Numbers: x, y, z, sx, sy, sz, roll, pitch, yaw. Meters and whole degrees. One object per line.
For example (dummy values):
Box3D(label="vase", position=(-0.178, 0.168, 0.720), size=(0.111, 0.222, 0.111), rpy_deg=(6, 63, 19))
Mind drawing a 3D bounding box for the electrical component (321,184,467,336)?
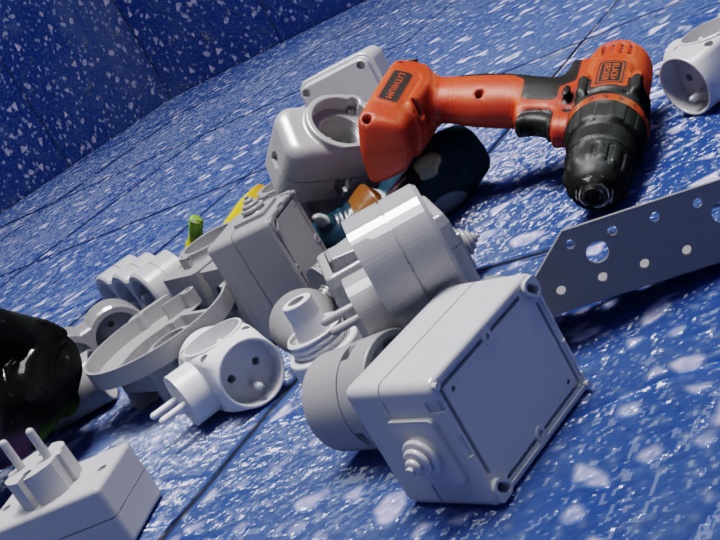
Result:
Box3D(label="electrical component", position=(0.015, 0.012, 0.543), size=(0.074, 0.052, 0.138), rpy_deg=(-29, -22, 4))

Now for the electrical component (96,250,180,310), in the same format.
Box3D(label="electrical component", position=(-0.185, 0.006, 0.996), size=(0.074, 0.052, 0.138), rpy_deg=(-39, 19, -28))

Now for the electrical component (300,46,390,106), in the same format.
Box3D(label="electrical component", position=(0.004, -0.143, 1.007), size=(0.078, 0.113, 0.057), rpy_deg=(-23, 15, 22))

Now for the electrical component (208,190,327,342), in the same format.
Box3D(label="electrical component", position=(-0.062, -0.007, 0.746), size=(0.061, 0.096, 0.061), rpy_deg=(-24, 17, 22))

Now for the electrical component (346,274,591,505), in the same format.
Box3D(label="electrical component", position=(0.041, 0.054, 0.454), size=(0.061, 0.061, 0.096), rpy_deg=(-11, 25, 48))

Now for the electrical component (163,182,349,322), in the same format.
Box3D(label="electrical component", position=(-0.060, -0.030, 0.876), size=(0.105, 0.060, 0.186), rpy_deg=(-11, 25, 48))

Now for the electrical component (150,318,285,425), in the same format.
Box3D(label="electrical component", position=(-0.095, 0.070, 0.670), size=(0.079, 0.044, 0.077), rpy_deg=(-36, 17, -21))

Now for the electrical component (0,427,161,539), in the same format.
Box3D(label="electrical component", position=(-0.168, 0.120, 0.591), size=(0.083, 0.075, 0.047), rpy_deg=(-24, 17, 19))

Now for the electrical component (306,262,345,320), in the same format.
Box3D(label="electrical component", position=(0.000, 0.000, 0.715), size=(0.081, 0.043, 0.043), rpy_deg=(-39, 19, -28))

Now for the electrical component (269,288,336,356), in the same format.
Box3D(label="electrical component", position=(-0.027, 0.041, 0.649), size=(0.044, 0.044, 0.065), rpy_deg=(-32, 21, -5))

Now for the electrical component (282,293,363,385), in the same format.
Box3D(label="electrical component", position=(-0.020, 0.042, 0.591), size=(0.048, 0.062, 0.048), rpy_deg=(-27, 17, 9))

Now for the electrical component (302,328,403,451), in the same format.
Box3D(label="electrical component", position=(0.005, 0.059, 0.515), size=(0.047, 0.055, 0.055), rpy_deg=(-19, 19, 44))

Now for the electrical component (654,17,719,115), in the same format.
Box3D(label="electrical component", position=(0.235, -0.143, 0.734), size=(0.077, 0.044, 0.079), rpy_deg=(-36, 17, -19))

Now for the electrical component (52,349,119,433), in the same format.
Box3D(label="electrical component", position=(-0.230, 0.098, 0.817), size=(0.081, 0.043, 0.043), rpy_deg=(-29, 16, 2))

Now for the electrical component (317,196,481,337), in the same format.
Box3D(label="electrical component", position=(0.027, -0.005, 0.655), size=(0.096, 0.061, 0.061), rpy_deg=(-30, 16, 0))

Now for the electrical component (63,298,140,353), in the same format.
Box3D(label="electrical component", position=(-0.243, 0.073, 0.897), size=(0.138, 0.052, 0.074), rpy_deg=(-34, 17, -15))

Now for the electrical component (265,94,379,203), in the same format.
Box3D(label="electrical component", position=(-0.019, -0.093, 0.819), size=(0.095, 0.053, 0.059), rpy_deg=(-8, -35, -22))
